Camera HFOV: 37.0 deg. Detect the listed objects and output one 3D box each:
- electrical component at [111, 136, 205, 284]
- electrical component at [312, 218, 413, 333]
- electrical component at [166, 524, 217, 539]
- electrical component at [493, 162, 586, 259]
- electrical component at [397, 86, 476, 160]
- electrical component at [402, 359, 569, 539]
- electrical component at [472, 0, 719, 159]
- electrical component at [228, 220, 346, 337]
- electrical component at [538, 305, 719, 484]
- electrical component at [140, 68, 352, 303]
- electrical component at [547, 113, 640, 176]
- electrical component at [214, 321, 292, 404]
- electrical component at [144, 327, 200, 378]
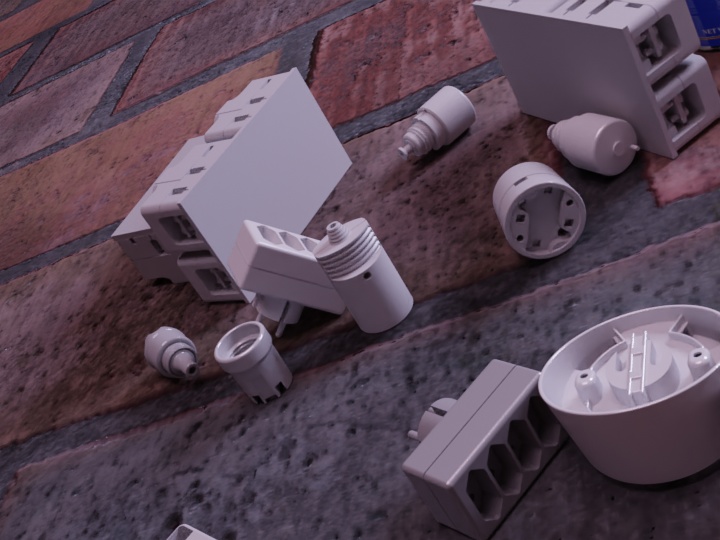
[{"bbox_3d":[-0.145,-0.061,0.992,0.089,0.061,0.150,-9,37,35],"label":"electrical component"},{"bbox_3d":[0.000,0.000,0.745,0.043,0.081,0.043,-23,31,15],"label":"electrical component"},{"bbox_3d":[-0.085,0.199,0.551,0.109,0.056,0.108,8,48,49],"label":"electrical component"},{"bbox_3d":[0.119,-0.042,0.727,0.055,0.055,0.047,-28,26,7],"label":"electrical component"},{"bbox_3d":[0.063,-0.121,0.911,0.078,0.040,0.040,-42,31,-16],"label":"electrical component"},{"bbox_3d":[0.057,0.092,0.587,0.083,0.047,0.076,-46,32,-23],"label":"electrical component"},{"bbox_3d":[0.175,-0.161,0.800,0.060,0.105,0.186,-38,30,-11],"label":"electrical component"},{"bbox_3d":[-0.056,0.015,0.793,0.075,0.083,0.047,-67,25,16],"label":"electrical component"},{"bbox_3d":[0.144,0.057,0.541,0.099,0.064,0.099,-23,30,15],"label":"electrical component"},{"bbox_3d":[-0.095,-0.072,0.919,0.060,0.105,0.186,-4,39,39],"label":"electrical component"},{"bbox_3d":[0.164,-0.093,0.775,0.040,0.040,0.078,-39,30,-13],"label":"electrical component"},{"bbox_3d":[-0.073,0.065,0.750,0.040,0.046,0.040,-23,31,15],"label":"electrical component"},{"bbox_3d":[-0.141,0.067,0.824,0.035,0.035,0.061,-41,33,-16],"label":"electrical component"}]
